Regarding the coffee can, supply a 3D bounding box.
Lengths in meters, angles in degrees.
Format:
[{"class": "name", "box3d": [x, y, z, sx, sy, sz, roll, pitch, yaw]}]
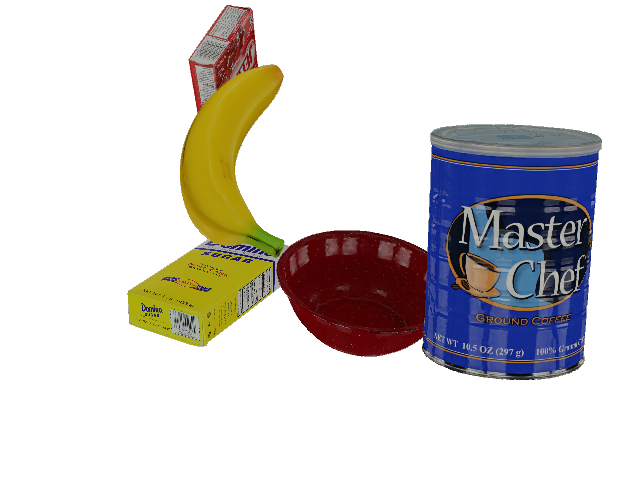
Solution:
[{"class": "coffee can", "box3d": [0.117, 0.003, 0.663, 0.103, 0.140, 0.103, 1, 13, 0]}]

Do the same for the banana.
[{"class": "banana", "box3d": [-0.061, -0.060, 0.736, 0.069, 0.198, 0.037, 11, -45, -13]}]

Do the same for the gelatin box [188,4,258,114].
[{"class": "gelatin box", "box3d": [-0.088, -0.164, 0.996, 0.030, 0.089, 0.073, 15, -39, 15]}]

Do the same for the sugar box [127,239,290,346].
[{"class": "sugar box", "box3d": [-0.111, 0.045, 1.114, 0.093, 0.048, 0.176, 15, 31, 24]}]

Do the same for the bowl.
[{"class": "bowl", "box3d": [0.039, 0.055, 0.951, 0.162, 0.055, 0.162, 6, 30, -3]}]
